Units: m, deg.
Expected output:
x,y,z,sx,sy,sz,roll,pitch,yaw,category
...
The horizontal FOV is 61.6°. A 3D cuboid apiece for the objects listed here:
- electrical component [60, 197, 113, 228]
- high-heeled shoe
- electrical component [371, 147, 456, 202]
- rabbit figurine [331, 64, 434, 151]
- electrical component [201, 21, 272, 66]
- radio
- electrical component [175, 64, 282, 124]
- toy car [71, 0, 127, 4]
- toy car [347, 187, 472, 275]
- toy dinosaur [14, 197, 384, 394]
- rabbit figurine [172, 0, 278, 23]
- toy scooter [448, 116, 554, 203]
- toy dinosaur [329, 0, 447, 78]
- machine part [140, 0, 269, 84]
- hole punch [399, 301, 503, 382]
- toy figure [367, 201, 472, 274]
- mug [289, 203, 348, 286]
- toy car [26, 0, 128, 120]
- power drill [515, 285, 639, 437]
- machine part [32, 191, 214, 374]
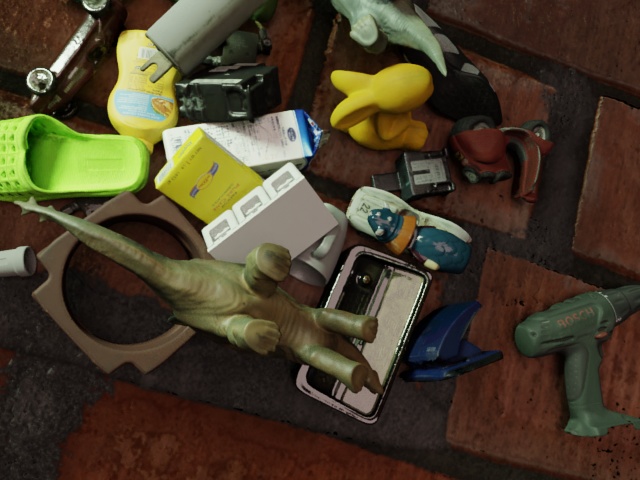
x,y,z,sx,sy,sz,roll,pitch,yaw,category
-0.312,-0.046,0.756,0.094,0.021,0.063,-32,88,-14,electrical component
0.204,-0.289,0.882,0.248,0.086,0.145,35,37,-25,high-heeled shoe
0.143,-0.099,0.833,0.119,0.048,0.075,-4,80,-12,electrical component
0.094,-0.206,0.778,0.162,0.173,0.121,4,84,-14,rabbit figurine
-0.125,-0.295,0.819,0.102,0.045,0.078,13,77,-7,electrical component
0.055,0.126,0.764,0.131,0.073,0.229,25,77,-5,radio
-0.121,-0.210,0.762,0.115,0.134,0.058,8,122,18,electrical component
-0.313,-0.402,0.784,0.103,0.109,0.161,34,63,-26,toy car
0.137,-0.013,0.811,0.202,0.056,0.073,25,77,-5,toy car
-0.097,0.073,0.600,0.471,0.199,0.105,38,62,-29,toy dinosaur
-0.138,-0.403,0.816,0.170,0.121,0.159,29,67,-18,rabbit figurine
0.292,-0.124,0.850,0.184,0.075,0.135,-1,82,-15,toy scooter
0.066,-0.359,0.775,0.131,0.192,0.405,-40,78,29,toy dinosaur
-0.150,-0.306,0.728,0.243,0.079,0.079,-44,90,1,machine part
0.174,0.145,0.757,0.116,0.142,0.092,-16,86,-26,hole punch
0.135,0.001,0.754,0.154,0.064,0.057,23,121,-1,toy figure
-0.002,-0.002,0.764,0.081,0.109,0.107,29,65,-6,mug
-0.333,-0.254,0.753,0.053,0.089,0.202,26,76,0,toy car
0.425,0.183,0.818,0.232,0.086,0.207,-8,86,-10,power drill
-0.241,0.054,0.699,0.201,0.087,0.201,-43,103,-22,machine part
